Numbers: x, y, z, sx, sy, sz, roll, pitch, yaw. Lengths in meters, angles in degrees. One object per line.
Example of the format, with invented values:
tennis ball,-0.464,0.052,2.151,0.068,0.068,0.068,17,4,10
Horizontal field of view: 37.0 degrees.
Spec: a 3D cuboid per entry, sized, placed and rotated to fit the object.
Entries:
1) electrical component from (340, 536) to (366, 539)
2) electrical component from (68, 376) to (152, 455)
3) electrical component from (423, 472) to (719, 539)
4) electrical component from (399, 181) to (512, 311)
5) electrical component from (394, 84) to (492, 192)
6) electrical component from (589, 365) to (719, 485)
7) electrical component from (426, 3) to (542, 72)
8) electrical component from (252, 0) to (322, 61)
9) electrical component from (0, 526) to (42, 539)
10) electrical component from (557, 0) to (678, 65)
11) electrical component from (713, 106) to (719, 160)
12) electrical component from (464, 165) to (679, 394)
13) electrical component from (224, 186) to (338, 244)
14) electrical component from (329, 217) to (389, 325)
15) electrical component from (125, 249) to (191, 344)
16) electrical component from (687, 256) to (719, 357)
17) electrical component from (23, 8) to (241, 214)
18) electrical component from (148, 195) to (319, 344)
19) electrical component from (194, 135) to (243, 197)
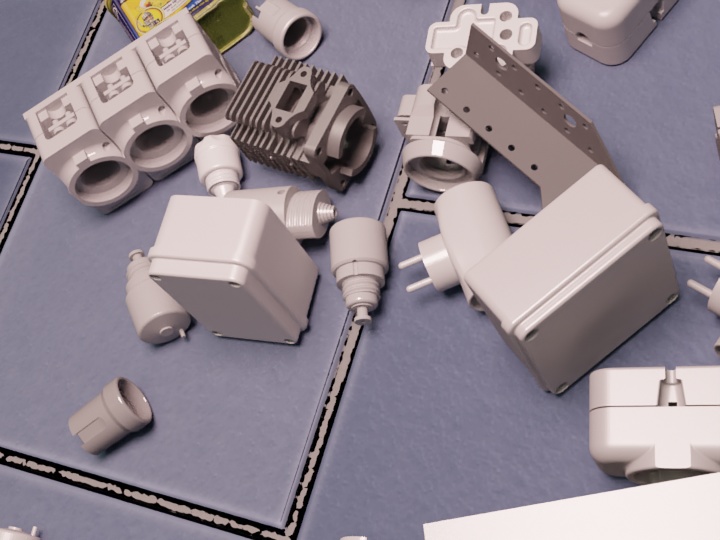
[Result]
electrical component,0.001,0.190,0.658,0.040,0.040,0.046,-1,61,20
electrical component,-0.178,0.105,0.765,0.046,0.040,0.040,-36,59,8
electrical component,0.139,0.183,0.597,0.186,0.060,0.105,-13,63,15
electrical component,0.065,-0.009,0.722,0.079,0.043,0.077,-23,61,10
electrical component,0.061,-0.091,0.753,0.078,0.058,0.057,5,66,23
electrical component,0.183,0.092,0.625,0.095,0.053,0.059,-3,66,19
electrical component,0.093,-0.151,0.768,0.078,0.057,0.058,2,68,21
electrical component,-0.059,-0.194,0.856,0.040,0.040,0.046,-46,53,-4
electrical component,-0.247,0.213,0.741,0.040,0.040,0.078,3,68,22
electrical component,0.186,-0.201,0.755,0.054,0.059,0.095,37,83,30
electrical component,0.257,-0.059,0.668,0.056,0.050,0.089,-11,64,16
electrical component,0.131,0.009,0.652,0.109,0.108,0.056,-39,57,0
electrical component,-0.056,-0.039,0.781,0.081,0.043,0.043,-3,66,19
electrical component,0.000,0.000,0.744,0.040,0.040,0.078,-11,63,16
electrical component,-0.154,0.018,0.794,0.040,0.040,0.078,-31,60,5
electrical component,0.237,0.018,0.645,0.079,0.043,0.077,33,81,30
electrical component,-0.166,-0.117,0.831,0.150,0.089,0.061,-32,60,4
electrical component,-0.084,0.002,0.733,0.078,0.113,0.057,4,66,22
electrical component,-0.106,-0.071,0.820,0.035,0.035,0.061,-20,64,11
